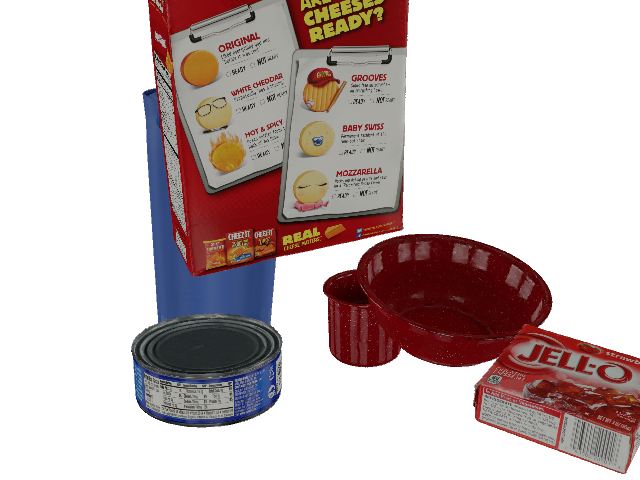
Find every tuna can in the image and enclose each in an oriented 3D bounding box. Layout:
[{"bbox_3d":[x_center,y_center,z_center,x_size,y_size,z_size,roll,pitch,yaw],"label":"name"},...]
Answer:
[{"bbox_3d":[-0.064,0.073,0.612,0.086,0.034,0.086,0,19,0],"label":"tuna can"}]

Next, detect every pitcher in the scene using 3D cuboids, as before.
[{"bbox_3d":[-0.094,-0.026,1.012,0.149,0.243,0.145,-4,16,-20],"label":"pitcher"}]

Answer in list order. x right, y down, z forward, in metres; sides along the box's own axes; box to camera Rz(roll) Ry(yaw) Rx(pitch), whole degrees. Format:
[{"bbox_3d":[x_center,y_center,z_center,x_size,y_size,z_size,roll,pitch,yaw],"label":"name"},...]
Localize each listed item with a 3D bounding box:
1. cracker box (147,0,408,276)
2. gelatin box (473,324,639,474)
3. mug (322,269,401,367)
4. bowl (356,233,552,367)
[{"bbox_3d":[-0.027,-0.096,0.731,0.164,0.214,0.072,-13,32,-18],"label":"cracker box"},{"bbox_3d":[0.140,0.085,0.596,0.089,0.030,0.073,17,32,27],"label":"gelatin box"},{"bbox_3d":[0.062,0.087,1.188,0.117,0.081,0.093,-5,24,-8],"label":"mug"},{"bbox_3d":[0.107,0.056,0.885,0.162,0.055,0.162,6,29,-3],"label":"bowl"}]
